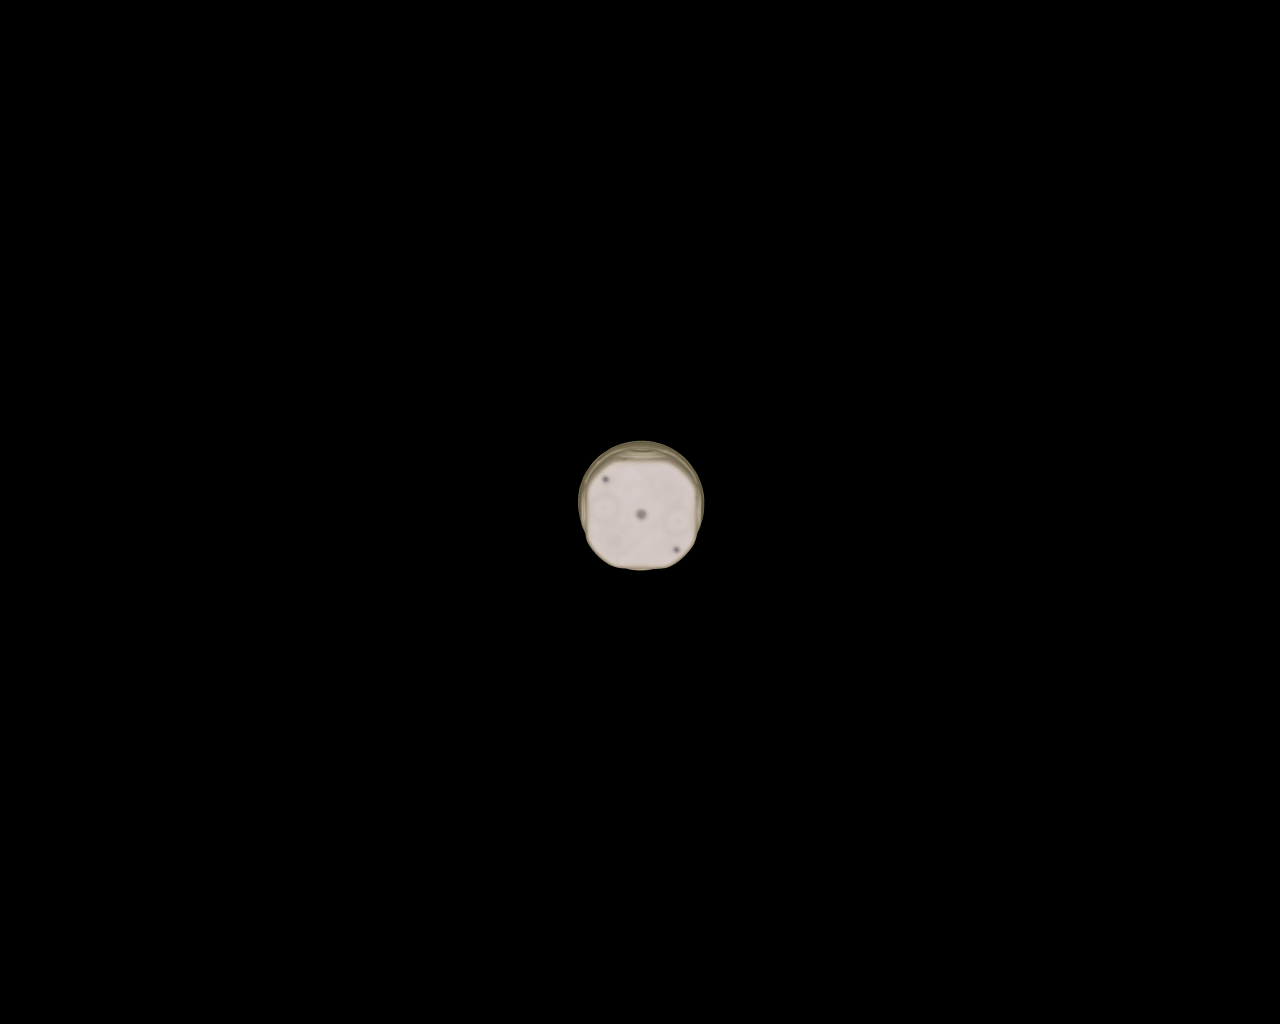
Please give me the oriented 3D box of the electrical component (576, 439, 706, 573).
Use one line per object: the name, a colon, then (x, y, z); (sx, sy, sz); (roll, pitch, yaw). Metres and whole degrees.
electrical component: (0.001, -0.003, 0.650); (0.080, 0.080, 0.051); (0, 9, 0)
